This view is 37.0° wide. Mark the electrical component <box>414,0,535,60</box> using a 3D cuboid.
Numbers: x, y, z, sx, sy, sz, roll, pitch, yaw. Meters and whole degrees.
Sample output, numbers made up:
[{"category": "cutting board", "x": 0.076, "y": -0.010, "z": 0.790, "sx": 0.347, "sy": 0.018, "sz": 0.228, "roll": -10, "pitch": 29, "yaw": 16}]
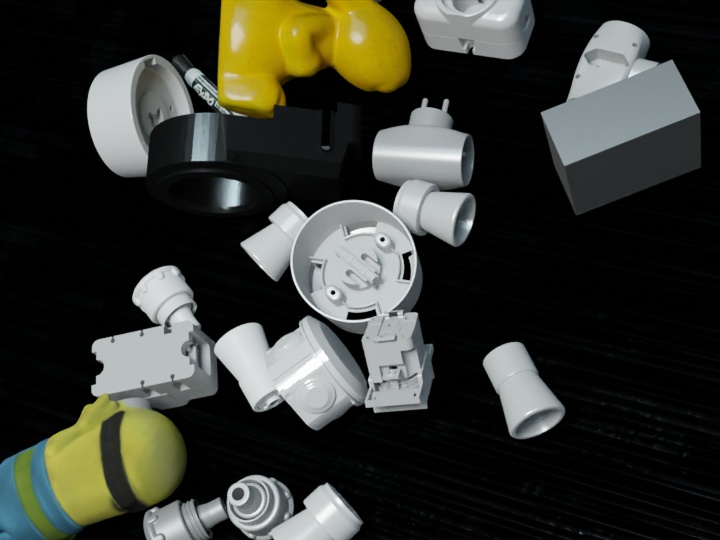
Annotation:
[{"category": "electrical component", "x": 0.099, "y": -0.227, "z": 0.939, "sx": 0.095, "sy": 0.059, "sz": 0.053, "roll": 13, "pitch": 71, "yaw": 23}]

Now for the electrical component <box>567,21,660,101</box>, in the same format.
[{"category": "electrical component", "x": 0.220, "y": -0.155, "z": 0.877, "sx": 0.079, "sy": 0.043, "sz": 0.077, "roll": 20, "pitch": 74, "yaw": 24}]

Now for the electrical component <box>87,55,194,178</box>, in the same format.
[{"category": "electrical component", "x": -0.202, "y": -0.134, "z": 0.970, "sx": 0.060, "sy": 0.108, "sz": 0.108, "roll": -7, "pitch": 64, "yaw": 22}]

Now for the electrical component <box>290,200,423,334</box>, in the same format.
[{"category": "electrical component", "x": 0.000, "y": 0.000, "z": 0.865, "sx": 0.099, "sy": 0.064, "sz": 0.099, "roll": -7, "pitch": 65, "yaw": 15}]

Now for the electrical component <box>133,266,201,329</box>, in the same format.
[{"category": "electrical component", "x": -0.160, "y": 0.031, "z": 0.915, "sx": 0.048, "sy": 0.048, "sz": 0.062, "roll": -41, "pitch": 68, "yaw": -3}]

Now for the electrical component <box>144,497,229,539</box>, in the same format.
[{"category": "electrical component", "x": -0.132, "y": 0.197, "z": 0.830, "sx": 0.062, "sy": 0.048, "sz": 0.048, "roll": -26, "pitch": 61, "yaw": -3}]

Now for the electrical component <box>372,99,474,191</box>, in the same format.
[{"category": "electrical component", "x": 0.057, "y": -0.110, "z": 0.909, "sx": 0.077, "sy": 0.043, "sz": 0.079, "roll": 5, "pitch": 68, "yaw": 20}]

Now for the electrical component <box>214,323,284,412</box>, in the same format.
[{"category": "electrical component", "x": -0.084, "y": 0.081, "z": 0.869, "sx": 0.044, "sy": 0.044, "sz": 0.065, "roll": -34, "pitch": 66, "yaw": 1}]

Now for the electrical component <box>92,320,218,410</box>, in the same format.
[{"category": "electrical component", "x": -0.167, "y": 0.082, "z": 0.886, "sx": 0.089, "sy": 0.055, "sz": 0.050, "roll": -12, "pitch": 63, "yaw": 12}]

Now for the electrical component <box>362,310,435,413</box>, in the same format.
[{"category": "electrical component", "x": 0.028, "y": 0.068, "z": 0.818, "sx": 0.042, "sy": 0.063, "sz": 0.081, "roll": -8, "pitch": 24, "yaw": 14}]

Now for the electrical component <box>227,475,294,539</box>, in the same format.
[{"category": "electrical component", "x": -0.080, "y": 0.176, "z": 0.812, "sx": 0.048, "sy": 0.062, "sz": 0.048, "roll": -7, "pitch": 65, "yaw": 14}]

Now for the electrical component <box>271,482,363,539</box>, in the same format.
[{"category": "electrical component", "x": -0.031, "y": 0.192, "z": 0.799, "sx": 0.055, "sy": 0.045, "sz": 0.045, "roll": -42, "pitch": 61, "yaw": -5}]

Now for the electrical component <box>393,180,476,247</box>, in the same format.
[{"category": "electrical component", "x": 0.061, "y": -0.047, "z": 0.878, "sx": 0.055, "sy": 0.045, "sz": 0.045, "roll": 18, "pitch": 73, "yaw": 25}]

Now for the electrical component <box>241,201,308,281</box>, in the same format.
[{"category": "electrical component", "x": -0.066, "y": -0.025, "z": 0.908, "sx": 0.055, "sy": 0.045, "sz": 0.045, "roll": -44, "pitch": 61, "yaw": -5}]

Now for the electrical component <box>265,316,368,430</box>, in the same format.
[{"category": "electrical component", "x": -0.033, "y": 0.079, "z": 0.831, "sx": 0.051, "sy": 0.080, "sz": 0.080, "roll": -37, "pitch": 61, "yaw": 6}]

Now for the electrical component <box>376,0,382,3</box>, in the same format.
[{"category": "electrical component", "x": -0.003, "y": -0.289, "z": 1.006, "sx": 0.080, "sy": 0.051, "sz": 0.080, "roll": -7, "pitch": 64, "yaw": 15}]

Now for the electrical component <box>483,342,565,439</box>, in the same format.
[{"category": "electrical component", "x": 0.119, "y": 0.087, "z": 0.801, "sx": 0.044, "sy": 0.044, "sz": 0.065, "roll": -27, "pitch": 56, "yaw": 5}]
